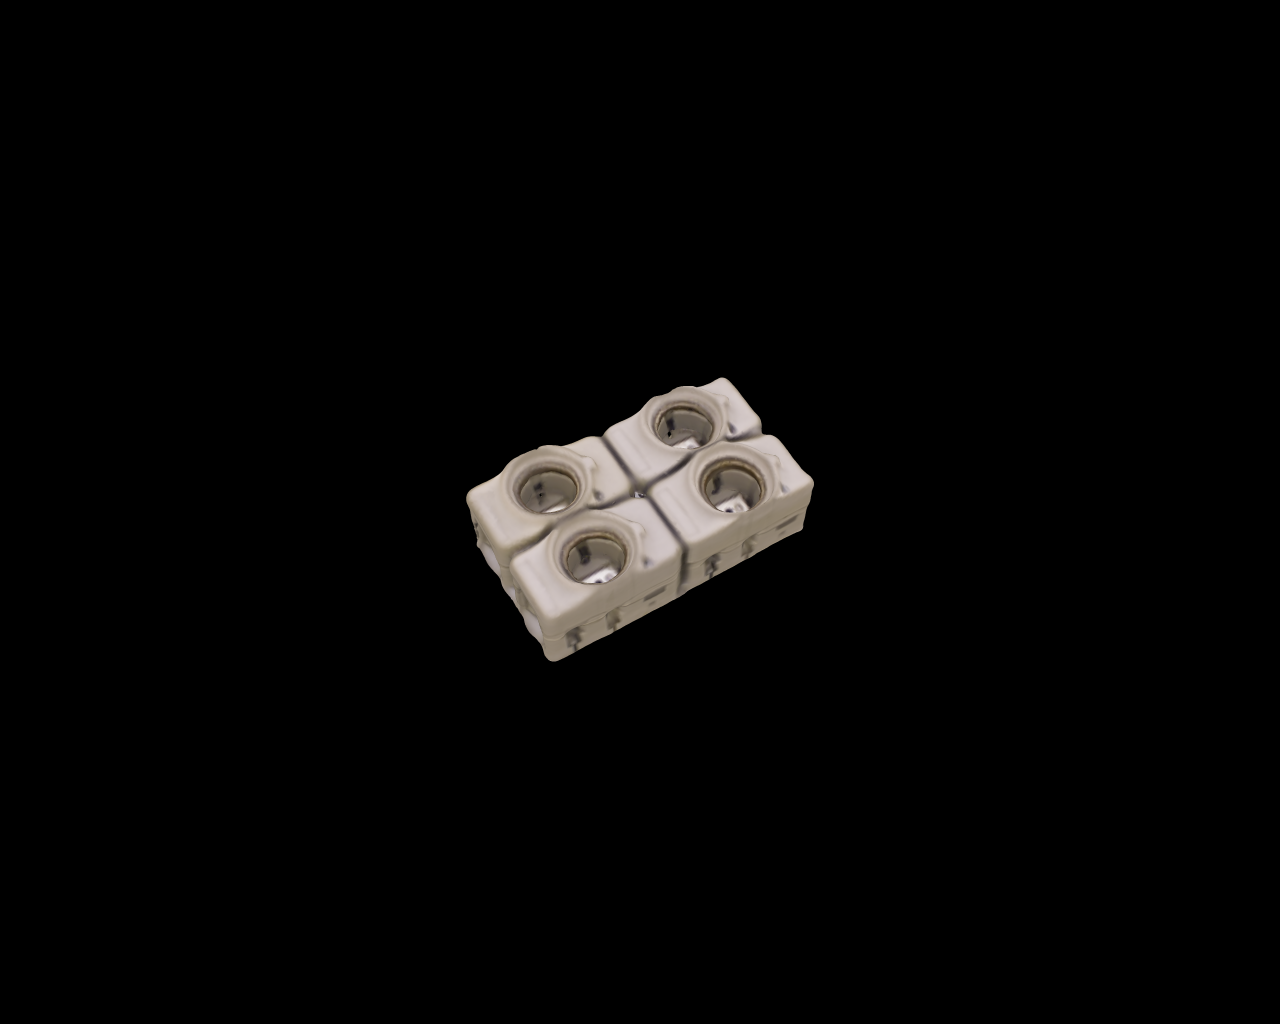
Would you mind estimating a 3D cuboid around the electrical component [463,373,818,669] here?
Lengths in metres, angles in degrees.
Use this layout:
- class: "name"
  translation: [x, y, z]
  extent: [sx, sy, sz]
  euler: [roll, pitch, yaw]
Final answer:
- class: "electrical component"
  translation: [0.001, -0.003, 0.650]
  extent: [0.186, 0.105, 0.060]
  euler: [-26, -30, -16]
